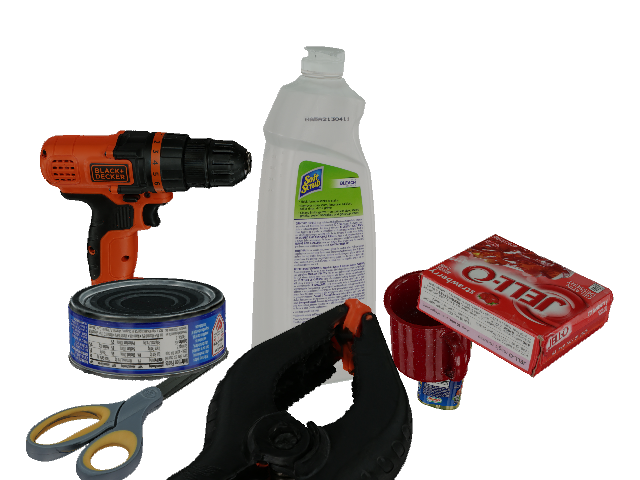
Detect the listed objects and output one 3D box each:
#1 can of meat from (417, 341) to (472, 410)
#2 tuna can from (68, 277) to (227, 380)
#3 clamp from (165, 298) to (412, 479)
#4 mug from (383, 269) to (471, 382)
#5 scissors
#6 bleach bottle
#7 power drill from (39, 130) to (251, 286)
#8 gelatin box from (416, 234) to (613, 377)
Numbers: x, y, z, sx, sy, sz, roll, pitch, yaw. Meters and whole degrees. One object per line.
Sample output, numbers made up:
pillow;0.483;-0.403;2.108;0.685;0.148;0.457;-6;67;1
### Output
can of meat;0.150;0.146;1.298;0.057;0.084;0.102;9;21;5
tuna can;-0.094;0.046;0.580;0.086;0.034;0.086;1;12;0
clamp;-0.006;0.091;0.389;0.120;0.039;0.171;26;50;18
mug;0.117;0.096;1.076;0.093;0.081;0.117;-18;38;-16
scissors;-0.132;0.139;0.847;0.201;0.016;0.096;-17;36;-35
bleach bottle;0.002;-0.018;0.805;0.102;0.251;0.068;-6;19;-30
power drill;-0.150;-0.009;0.959;0.184;0.188;0.057;2;27;6
gelatin box;0.113;0.035;0.627;0.073;0.030;0.089;-24;40;-38
